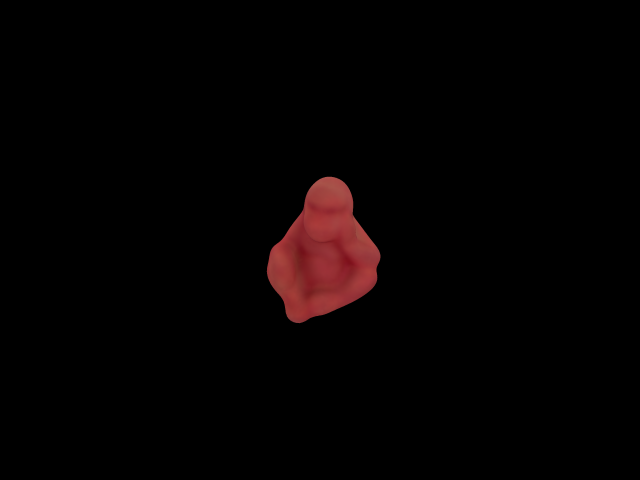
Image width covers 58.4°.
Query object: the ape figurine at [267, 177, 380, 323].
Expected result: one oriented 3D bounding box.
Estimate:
[{"bbox_3d":[0.004,0.001,0.400,0.077,0.092,0.076,5,25,11],"label":"ape figurine"}]
